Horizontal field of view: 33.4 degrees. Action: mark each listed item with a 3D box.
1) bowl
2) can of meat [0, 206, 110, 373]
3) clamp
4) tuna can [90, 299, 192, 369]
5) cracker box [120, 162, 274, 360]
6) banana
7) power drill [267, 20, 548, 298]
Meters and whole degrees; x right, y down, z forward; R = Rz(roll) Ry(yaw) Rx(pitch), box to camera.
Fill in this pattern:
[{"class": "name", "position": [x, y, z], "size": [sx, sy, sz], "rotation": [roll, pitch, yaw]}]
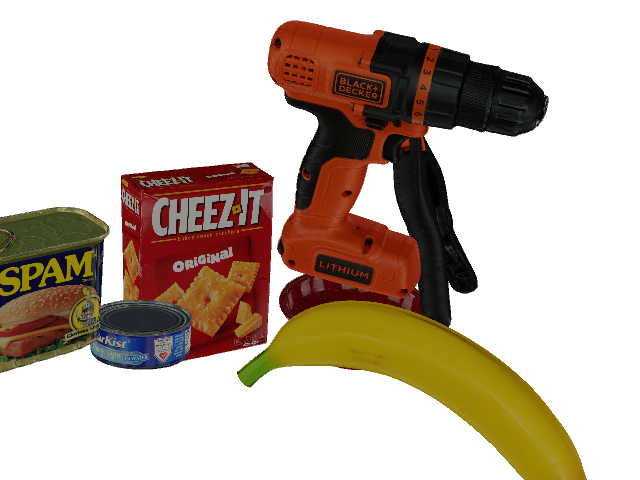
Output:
[{"class": "bowl", "position": [0.035, 0.089, 1.128], "size": [0.162, 0.055, 0.162], "rotation": [4, 26, -2]}, {"class": "can of meat", "position": [-0.192, 0.032, 0.701], "size": [0.101, 0.084, 0.058], "rotation": [-14, 31, -41]}, {"class": "clamp", "position": [0.093, -0.007, 0.919], "size": [0.039, 0.171, 0.120], "rotation": [-16, 18, 20]}, {"class": "tuna can", "position": [-0.153, 0.079, 0.907], "size": [0.086, 0.034, 0.086], "rotation": [4, 15, -1]}, {"class": "cracker box", "position": [-0.140, 0.027, 1.223], "size": [0.163, 0.214, 0.072], "rotation": [-8, 23, -29]}, {"class": "banana", "position": [0.058, 0.078, 0.570], "size": [0.198, 0.070, 0.037], "rotation": [21, 11, 11]}, {"class": "power drill", "position": [0.048, -0.052, 0.736], "size": [0.184, 0.188, 0.057], "rotation": [16, 36, 9]}]
